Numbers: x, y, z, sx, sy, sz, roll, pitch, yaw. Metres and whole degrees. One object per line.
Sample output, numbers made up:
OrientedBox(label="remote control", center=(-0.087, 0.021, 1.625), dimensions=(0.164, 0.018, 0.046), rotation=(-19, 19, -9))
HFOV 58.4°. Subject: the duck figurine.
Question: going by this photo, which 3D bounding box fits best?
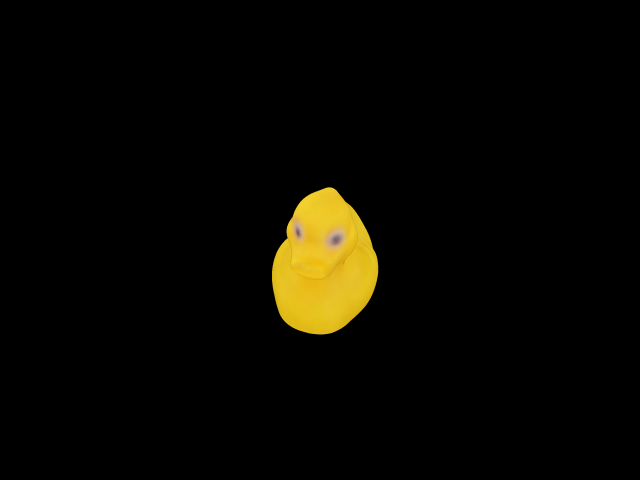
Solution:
OrientedBox(label="duck figurine", center=(0.004, 0.001, 0.400), dimensions=(0.077, 0.086, 0.104), rotation=(11, 47, 11))
